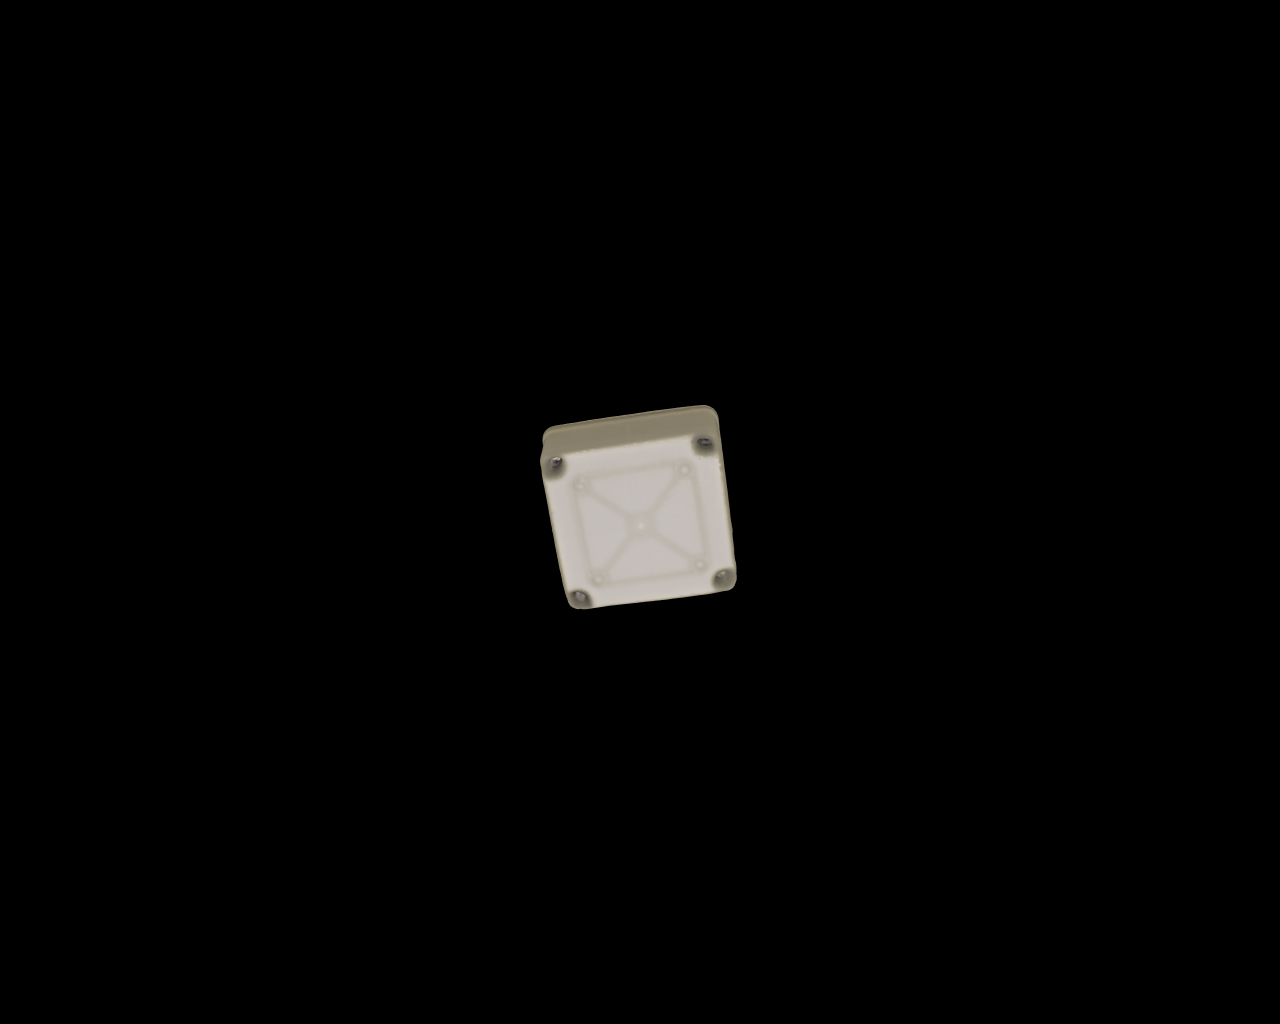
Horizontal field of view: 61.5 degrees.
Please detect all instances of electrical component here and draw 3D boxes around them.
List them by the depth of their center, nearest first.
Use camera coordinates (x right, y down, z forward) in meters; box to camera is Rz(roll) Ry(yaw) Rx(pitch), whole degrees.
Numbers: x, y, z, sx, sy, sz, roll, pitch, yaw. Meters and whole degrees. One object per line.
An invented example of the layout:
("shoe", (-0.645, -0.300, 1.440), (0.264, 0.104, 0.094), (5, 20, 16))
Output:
("electrical component", (0.001, -0.003, 0.650), (0.109, 0.108, 0.056), (-8, 24, 3))
